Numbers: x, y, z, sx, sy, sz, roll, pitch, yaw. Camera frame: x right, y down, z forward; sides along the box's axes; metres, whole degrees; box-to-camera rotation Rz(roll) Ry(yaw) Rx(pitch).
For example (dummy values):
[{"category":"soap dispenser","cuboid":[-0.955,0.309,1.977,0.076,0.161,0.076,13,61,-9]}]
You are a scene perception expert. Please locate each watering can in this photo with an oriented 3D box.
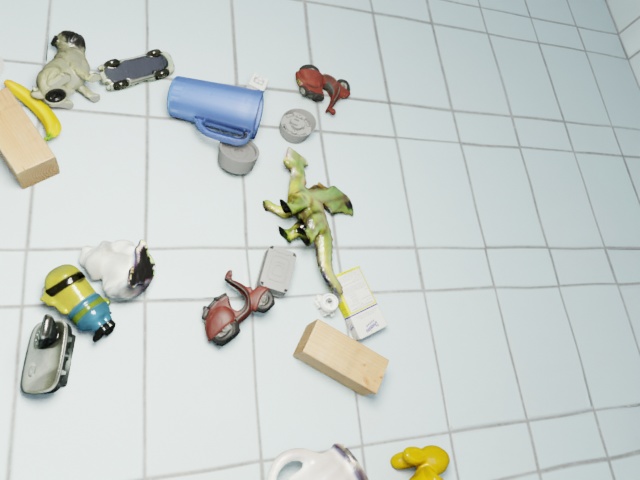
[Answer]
[{"category":"watering can","cuboid":[0.029,0.601,1.111,0.227,0.102,0.350,-26,79,-28]}]

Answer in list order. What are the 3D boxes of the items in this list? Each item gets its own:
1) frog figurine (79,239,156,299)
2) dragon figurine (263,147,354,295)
[{"category":"frog figurine","cuboid":[-0.464,0.065,1.169,0.159,0.121,0.139,-3,76,16]},{"category":"dragon figurine","cuboid":[0.004,-0.070,1.392,0.246,0.120,0.412,-30,83,-36]}]
